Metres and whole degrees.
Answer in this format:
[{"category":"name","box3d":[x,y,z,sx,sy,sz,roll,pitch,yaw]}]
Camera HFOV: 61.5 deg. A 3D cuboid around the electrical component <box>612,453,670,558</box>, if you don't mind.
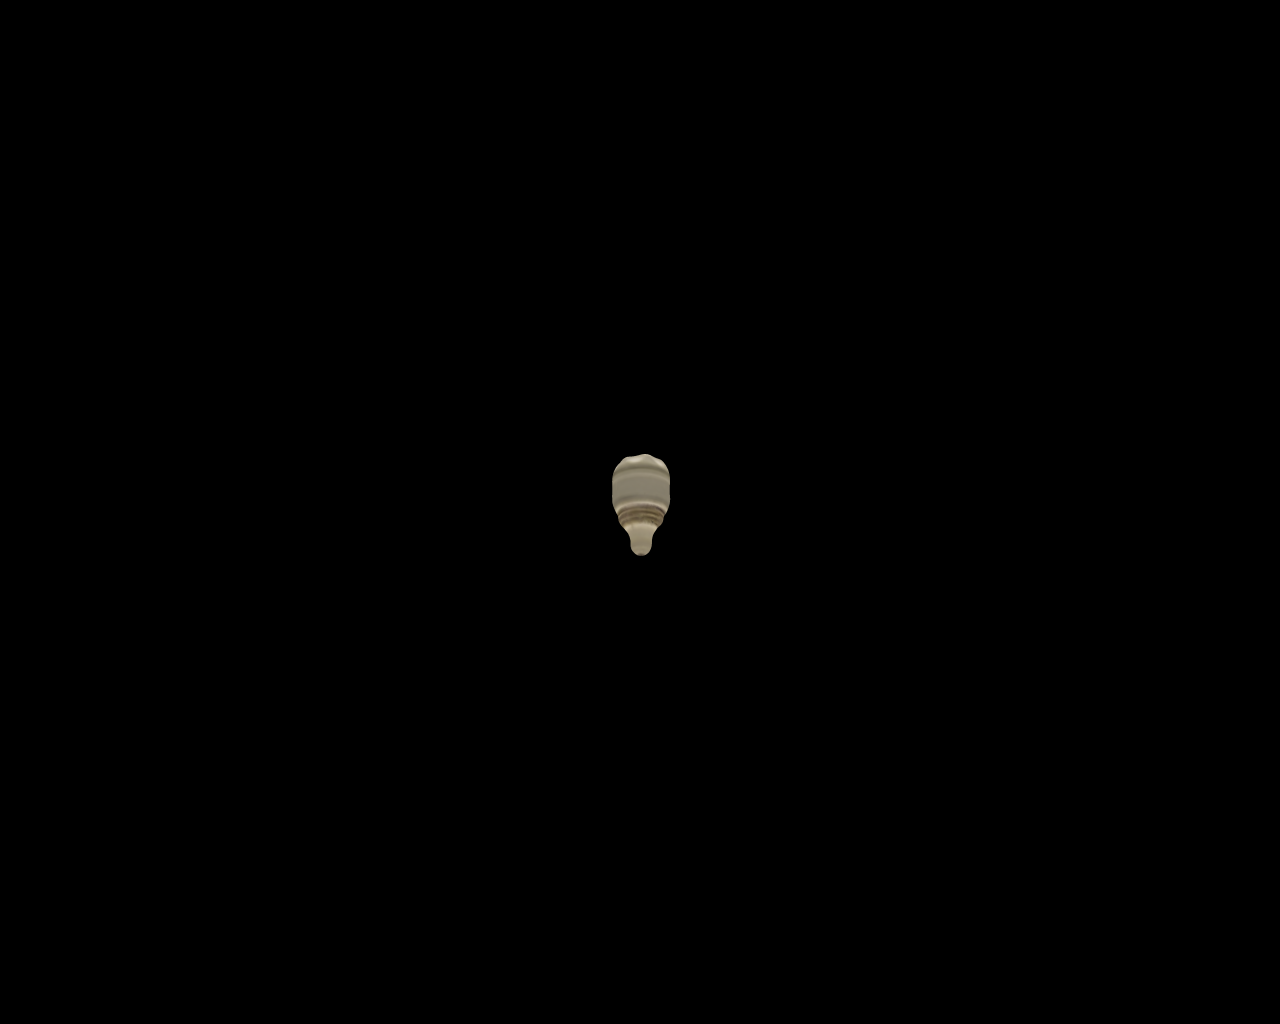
[{"category":"electrical component","box3d":[0.001,-0.003,0.650,0.035,0.061,0.035,0,-21,0]}]
